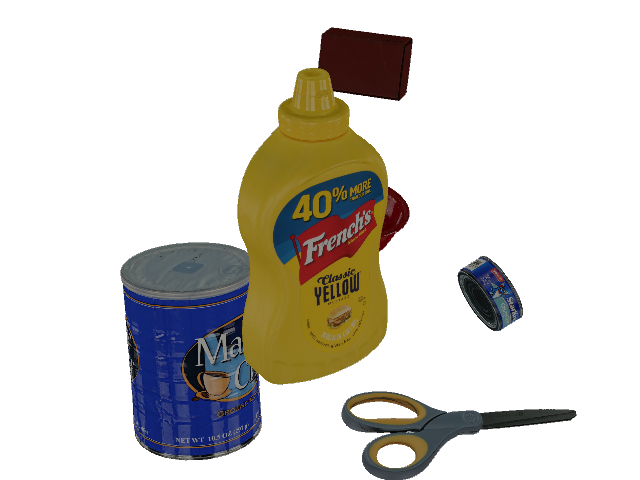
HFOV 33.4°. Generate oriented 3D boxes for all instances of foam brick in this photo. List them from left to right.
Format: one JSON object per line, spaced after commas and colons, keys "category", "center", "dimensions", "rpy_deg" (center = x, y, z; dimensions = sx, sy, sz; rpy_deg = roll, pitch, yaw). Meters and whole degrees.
{"category": "foam brick", "center": [0.040, -0.160, 0.963], "dimensions": [0.078, 0.051, 0.053], "rpy_deg": [10, 19, 10]}

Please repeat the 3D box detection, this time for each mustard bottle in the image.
{"category": "mustard bottle", "center": [-0.003, -0.011, 0.643], "dimensions": [0.096, 0.192, 0.058], "rpy_deg": [-18, 33, -28]}

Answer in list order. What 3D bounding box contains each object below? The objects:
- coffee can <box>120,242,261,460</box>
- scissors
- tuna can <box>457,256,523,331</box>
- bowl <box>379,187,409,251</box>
{"category": "coffee can", "center": [-0.099, 0.084, 0.833], "dimensions": [0.103, 0.140, 0.103], "rpy_deg": [-1, 20, 0]}
{"category": "scissors", "center": [0.117, 0.165, 0.884], "dimensions": [0.201, 0.016, 0.096], "rpy_deg": [7, 40, 0]}
{"category": "tuna can", "center": [0.198, 0.063, 1.251], "dimensions": [0.033, 0.086, 0.086], "rpy_deg": [-31, 6, -11]}
{"category": "bowl", "center": [0.007, -0.017, 1.088], "dimensions": [0.162, 0.055, 0.162], "rpy_deg": [6, 28, -3]}
